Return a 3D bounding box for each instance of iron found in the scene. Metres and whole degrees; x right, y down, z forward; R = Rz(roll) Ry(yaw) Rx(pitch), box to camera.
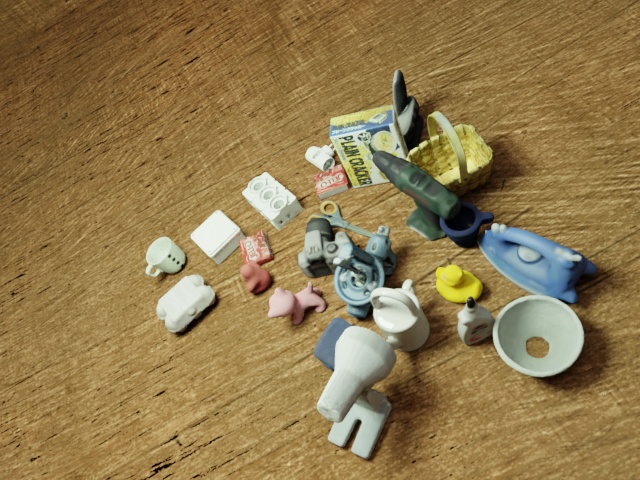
[{"bbox_3d":[0.434,0.023,1.199,0.257,0.142,0.119,29,73,34],"label":"iron"}]

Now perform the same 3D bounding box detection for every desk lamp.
[{"bbox_3d":[0.073,0.298,1.123,0.117,0.214,0.203,15,66,29],"label":"desk lamp"}]

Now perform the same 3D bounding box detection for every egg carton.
[{"bbox_3d":[-0.343,0.163,1.468,0.150,0.070,0.107,-44,54,-9],"label":"egg carton"}]

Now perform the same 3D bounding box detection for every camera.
[{"bbox_3d":[0.013,0.005,1.406,0.143,0.101,0.136,-14,55,14],"label":"camera"}]

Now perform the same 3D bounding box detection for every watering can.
[{"bbox_3d":[0.162,0.159,1.188,0.100,0.195,0.173,-10,56,16],"label":"watering can"}]

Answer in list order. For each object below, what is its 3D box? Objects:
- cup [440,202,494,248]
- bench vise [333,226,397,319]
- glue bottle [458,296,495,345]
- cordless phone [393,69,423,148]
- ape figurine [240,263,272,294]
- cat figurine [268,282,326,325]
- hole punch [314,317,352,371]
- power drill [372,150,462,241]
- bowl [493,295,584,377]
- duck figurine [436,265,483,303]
[{"bbox_3d":[0.337,-0.028,1.300,0.117,0.095,0.091,-9,56,16],"label":"cup"},{"bbox_3d":[0.087,0.046,1.275,0.121,0.220,0.207,-1,59,21],"label":"bench vise"},{"bbox_3d":[0.308,0.155,1.146,0.078,0.174,0.037,-30,53,2],"label":"glue bottle"},{"bbox_3d":[0.205,-0.337,1.493,0.094,0.185,0.147,-2,59,21],"label":"cordless phone"},{"bbox_3d":[-0.168,0.089,1.430,0.076,0.092,0.078,4,61,24],"label":"ape figurine"},{"bbox_3d":[-0.063,0.142,1.338,0.128,0.118,0.067,-31,53,1],"label":"cat figurine"},{"bbox_3d":[0.056,0.236,1.247,0.100,0.091,0.109,22,69,32],"label":"hole punch"},{"bbox_3d":[0.227,-0.096,1.316,0.228,0.209,0.076,35,76,35],"label":"power drill"},{"bbox_3d":[0.430,0.198,1.131,0.167,0.075,0.167,-10,56,16],"label":"bowl"},{"bbox_3d":[0.299,0.088,1.247,0.104,0.086,0.077,16,67,30],"label":"duck figurine"}]
